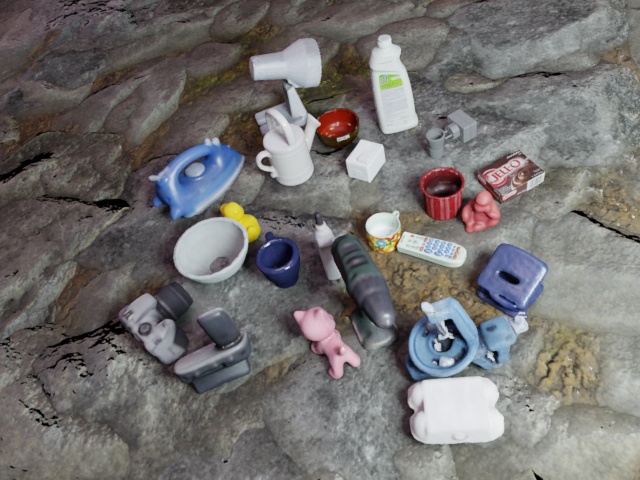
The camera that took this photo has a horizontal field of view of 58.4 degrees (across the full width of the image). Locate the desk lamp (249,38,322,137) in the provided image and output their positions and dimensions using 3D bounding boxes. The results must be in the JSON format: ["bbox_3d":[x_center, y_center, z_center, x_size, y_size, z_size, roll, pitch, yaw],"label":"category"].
[{"bbox_3d":[-0.087,-0.396,1.470,0.203,0.214,0.117,-22,50,-4],"label":"desk lamp"}]

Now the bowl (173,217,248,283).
[{"bbox_3d":[-0.228,0.034,1.248,0.167,0.075,0.167,-7,51,8],"label":"bowl"}]

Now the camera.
[{"bbox_3d":[-0.319,0.153,1.157,0.142,0.101,0.137,31,65,32],"label":"camera"}]

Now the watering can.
[{"bbox_3d":[-0.078,-0.234,1.350,0.100,0.194,0.173,21,59,27],"label":"watering can"}]

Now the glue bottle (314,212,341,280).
[{"bbox_3d":[0.011,0.004,1.150,0.037,0.173,0.078,-15,50,2],"label":"glue bottle"}]

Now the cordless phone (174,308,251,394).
[{"bbox_3d":[-0.210,0.189,1.046,0.147,0.185,0.094,-26,50,-8],"label":"cordless phone"}]

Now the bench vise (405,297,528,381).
[{"bbox_3d":[0.234,0.143,0.954,0.207,0.220,0.121,-28,51,-10],"label":"bench vise"}]

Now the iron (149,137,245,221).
[{"bbox_3d":[-0.296,-0.172,1.387,0.118,0.142,0.259,31,65,32],"label":"iron"}]

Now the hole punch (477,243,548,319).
[{"bbox_3d":[0.356,0.076,1.062,0.108,0.091,0.101,32,65,32],"label":"hole punch"}]

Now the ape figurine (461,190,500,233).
[{"bbox_3d":[0.334,-0.065,1.181,0.077,0.092,0.076,22,60,28],"label":"ape figurine"}]

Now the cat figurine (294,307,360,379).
[{"bbox_3d":[0.010,0.175,1.049,0.067,0.118,0.127,-35,52,-15],"label":"cat figurine"}]

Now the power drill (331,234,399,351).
[{"bbox_3d":[0.087,0.107,1.025,0.075,0.209,0.229,-22,50,-4],"label":"power drill"}]

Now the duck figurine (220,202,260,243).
[{"bbox_3d":[-0.186,-0.046,1.295,0.104,0.086,0.078,33,65,33],"label":"duck figurine"}]

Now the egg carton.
[{"bbox_3d":[0.221,0.282,0.943,0.150,0.069,0.107,-7,51,8],"label":"egg carton"}]

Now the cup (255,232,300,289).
[{"bbox_3d":[-0.084,0.047,1.190,0.092,0.095,0.117,-23,50,-5],"label":"cup"}]
